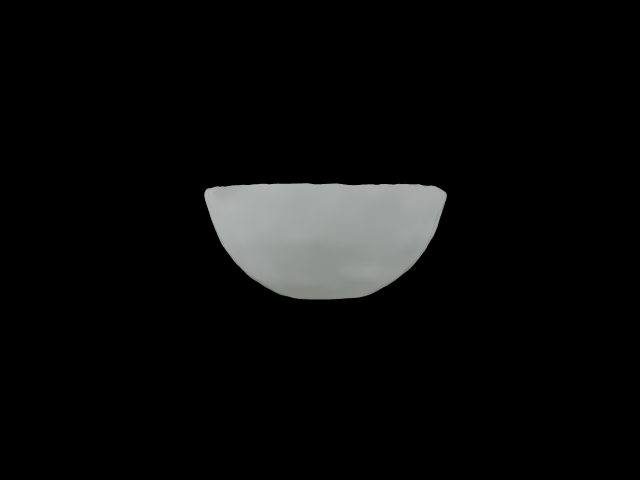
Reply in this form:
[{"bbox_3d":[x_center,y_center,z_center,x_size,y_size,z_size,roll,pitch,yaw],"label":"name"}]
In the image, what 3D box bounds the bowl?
[{"bbox_3d":[0.004,0.001,0.400,0.167,0.075,0.167,0,2,0],"label":"bowl"}]
